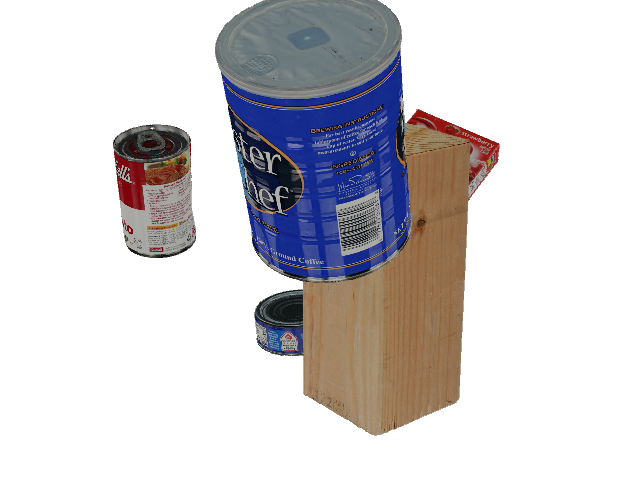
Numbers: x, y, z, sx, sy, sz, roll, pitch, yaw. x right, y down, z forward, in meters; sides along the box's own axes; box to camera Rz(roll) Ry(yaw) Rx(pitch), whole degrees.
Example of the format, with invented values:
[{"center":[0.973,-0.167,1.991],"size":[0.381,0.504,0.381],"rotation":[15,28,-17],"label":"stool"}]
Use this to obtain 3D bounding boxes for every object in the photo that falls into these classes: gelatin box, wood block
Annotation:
[{"center":[0.106,-0.073,0.971],"size":[0.089,0.073,0.030],"rotation":[28,-28,24],"label":"gelatin box"},{"center":[0.047,0.024,0.790],"size":[0.090,0.206,0.090],"rotation":[-15,24,-36],"label":"wood block"}]

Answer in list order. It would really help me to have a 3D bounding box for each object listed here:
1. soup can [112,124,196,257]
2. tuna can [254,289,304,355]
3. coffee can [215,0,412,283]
[{"center":[-0.147,-0.044,0.959],"size":[0.068,0.102,0.068],"rotation":[0,32,0],"label":"soup can"},{"center":[-0.024,0.082,1.079],"size":[0.086,0.034,0.086],"rotation":[-4,23,2],"label":"tuna can"},{"center":[0.000,-0.060,0.627],"size":[0.103,0.140,0.103],"rotation":[-5,42,4],"label":"coffee can"}]
